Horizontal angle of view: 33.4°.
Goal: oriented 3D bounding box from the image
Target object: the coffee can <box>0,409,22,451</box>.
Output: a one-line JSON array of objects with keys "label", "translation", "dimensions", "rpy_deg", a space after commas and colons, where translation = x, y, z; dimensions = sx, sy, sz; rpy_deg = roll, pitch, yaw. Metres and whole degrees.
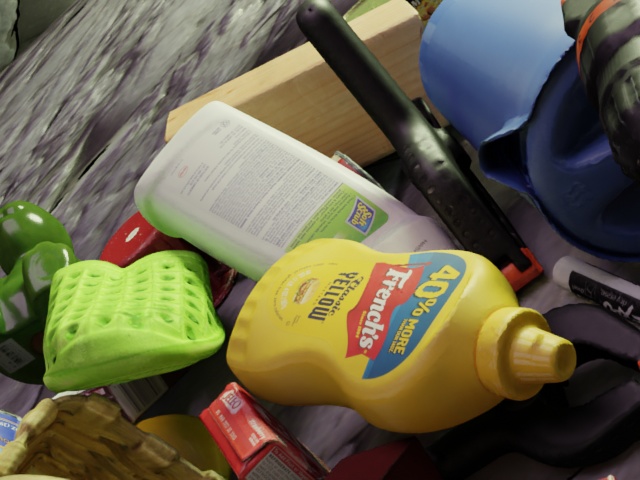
[{"label": "coffee can", "translation": [-0.252, 0.202, 0.769], "dimensions": [0.103, 0.102, 0.140], "rpy_deg": [-39, 26, 9]}]

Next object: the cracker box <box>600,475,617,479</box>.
[{"label": "cracker box", "translation": [0.059, 0.207, 0.355], "dimensions": [0.164, 0.072, 0.213], "rpy_deg": [-31, 27, 23]}]

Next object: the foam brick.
[{"label": "foam brick", "translation": [0.023, 0.137, 0.500], "dimensions": [0.051, 0.053, 0.078], "rpy_deg": [-27, 5, 36]}]

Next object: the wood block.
[{"label": "wood block", "translation": [-0.006, -0.097, 0.822], "dimensions": [0.206, 0.091, 0.090], "rpy_deg": [-26, 20, 5]}]

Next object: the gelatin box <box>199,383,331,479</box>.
[{"label": "gelatin box", "translation": [-0.017, 0.123, 0.567], "dimensions": [0.030, 0.089, 0.073], "rpy_deg": [-45, 26, -4]}]

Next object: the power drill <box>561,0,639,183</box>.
[{"label": "power drill", "translation": [0.165, -0.033, 0.431], "dimensions": [0.057, 0.187, 0.184], "rpy_deg": [-27, 28, 28]}]

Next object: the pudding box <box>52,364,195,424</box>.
[{"label": "pudding box", "translation": [-0.147, 0.106, 0.803], "dimensions": [0.090, 0.039, 0.113], "rpy_deg": [-26, 8, 34]}]

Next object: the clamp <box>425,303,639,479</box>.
[{"label": "clamp", "translation": [0.099, 0.064, 0.528], "dimensions": [0.172, 0.039, 0.120], "rpy_deg": [-20, 60, 35]}]

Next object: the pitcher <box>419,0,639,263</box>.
[{"label": "pitcher", "translation": [0.151, -0.091, 0.627], "dimensions": [0.145, 0.149, 0.243], "rpy_deg": [-55, 21, 11]}]

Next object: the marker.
[{"label": "marker", "translation": [0.158, 0.032, 0.535], "dimensions": [0.020, 0.020, 0.121], "rpy_deg": [-46, 26, -6]}]

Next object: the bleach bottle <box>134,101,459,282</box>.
[{"label": "bleach bottle", "translation": [-0.004, 0.001, 0.676], "dimensions": [0.251, 0.068, 0.102], "rpy_deg": [32, 80, 35]}]

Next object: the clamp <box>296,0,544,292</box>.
[{"label": "clamp", "translation": [0.074, -0.050, 0.672], "dimensions": [0.036, 0.164, 0.210], "rpy_deg": [-39, 64, 13]}]

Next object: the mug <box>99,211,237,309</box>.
[{"label": "mug", "translation": [-0.120, 0.018, 0.883], "dimensions": [0.117, 0.081, 0.093], "rpy_deg": [-22, 33, 37]}]

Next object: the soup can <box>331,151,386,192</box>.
[{"label": "soup can", "translation": [0.000, -0.004, 0.759], "dimensions": [0.102, 0.068, 0.069], "rpy_deg": [-46, 26, -4]}]

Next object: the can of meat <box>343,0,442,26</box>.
[{"label": "can of meat", "translation": [0.081, -0.179, 0.889], "dimensions": [0.102, 0.084, 0.057], "rpy_deg": [-43, 25, 1]}]

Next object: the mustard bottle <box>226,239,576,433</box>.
[{"label": "mustard bottle", "translation": [0.041, 0.047, 0.523], "dimensions": [0.192, 0.058, 0.096], "rpy_deg": [5, 48, 49]}]

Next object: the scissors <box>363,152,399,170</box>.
[{"label": "scissors", "translation": [0.006, -0.045, 0.874], "dimensions": [0.096, 0.016, 0.202], "rpy_deg": [-53, 27, -16]}]

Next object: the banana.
[{"label": "banana", "translation": [-0.120, 0.153, 0.730], "dimensions": [0.198, 0.037, 0.069], "rpy_deg": [-15, 35, 45]}]
